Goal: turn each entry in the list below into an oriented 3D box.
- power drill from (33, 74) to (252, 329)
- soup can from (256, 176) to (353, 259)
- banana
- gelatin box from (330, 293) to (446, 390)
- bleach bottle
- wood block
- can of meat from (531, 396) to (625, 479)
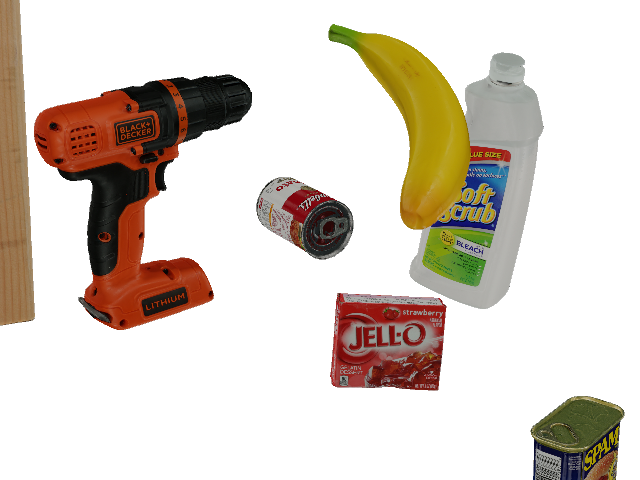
[{"bbox_3d":[-0.131,-0.034,0.854,0.184,0.188,0.057,-17,26,-32],"label":"power drill"},{"bbox_3d":[-0.019,-0.027,1.204,0.068,0.068,0.102,0,19,-35],"label":"soup can"},{"bbox_3d":[0.059,-0.076,0.681,0.069,0.037,0.198,-9,44,-10],"label":"banana"},{"bbox_3d":[0.055,0.083,0.873,0.089,0.073,0.030,3,12,-5],"label":"gelatin box"},{"bbox_3d":[0.150,-0.059,1.010,0.103,0.251,0.068,25,39,26],"label":"bleach bottle"},{"bbox_3d":[-0.220,-0.058,0.605,0.090,0.206,0.090,-8,26,-26],"label":"wood block"},{"bbox_3d":[0.240,0.206,1.000,0.058,0.084,0.101,14,25,38],"label":"can of meat"}]
